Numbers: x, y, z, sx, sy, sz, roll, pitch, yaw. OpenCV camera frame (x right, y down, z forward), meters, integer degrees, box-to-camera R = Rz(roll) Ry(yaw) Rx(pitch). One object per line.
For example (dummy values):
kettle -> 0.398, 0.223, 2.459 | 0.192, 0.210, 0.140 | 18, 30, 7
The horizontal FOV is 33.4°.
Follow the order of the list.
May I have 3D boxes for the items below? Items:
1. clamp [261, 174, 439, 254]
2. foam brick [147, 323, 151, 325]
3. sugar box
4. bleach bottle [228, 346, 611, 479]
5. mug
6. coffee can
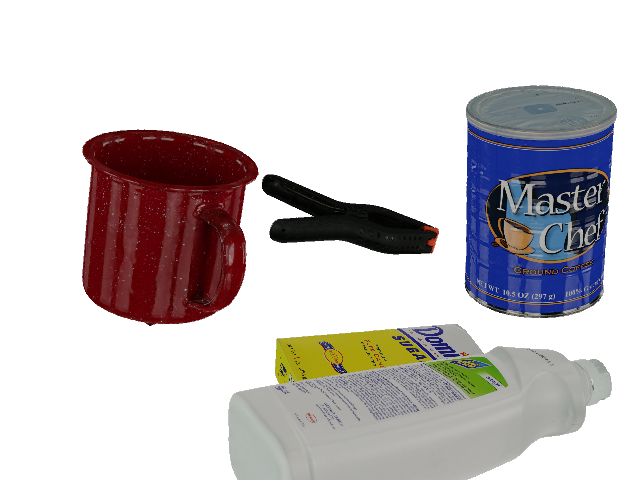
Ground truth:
clamp -> 0.031, -0.017, 1.199 | 0.210, 0.036, 0.164 | 14, 22, -5
foam brick -> -0.133, 0.033, 0.950 | 0.078, 0.051, 0.053 | -18, 29, -33
sugar box -> 0.056, 0.116, 0.932 | 0.176, 0.048, 0.093 | -6, 26, -15
bleach bottle -> 0.075, 0.112, 0.659 | 0.250, 0.068, 0.103 | -8, 23, -23
mug -> -0.077, -0.003, 0.571 | 0.093, 0.081, 0.117 | -10, 29, -41
coffee can -> 0.156, -0.030, 0.768 | 0.103, 0.140, 0.103 | -3, 25, 1
